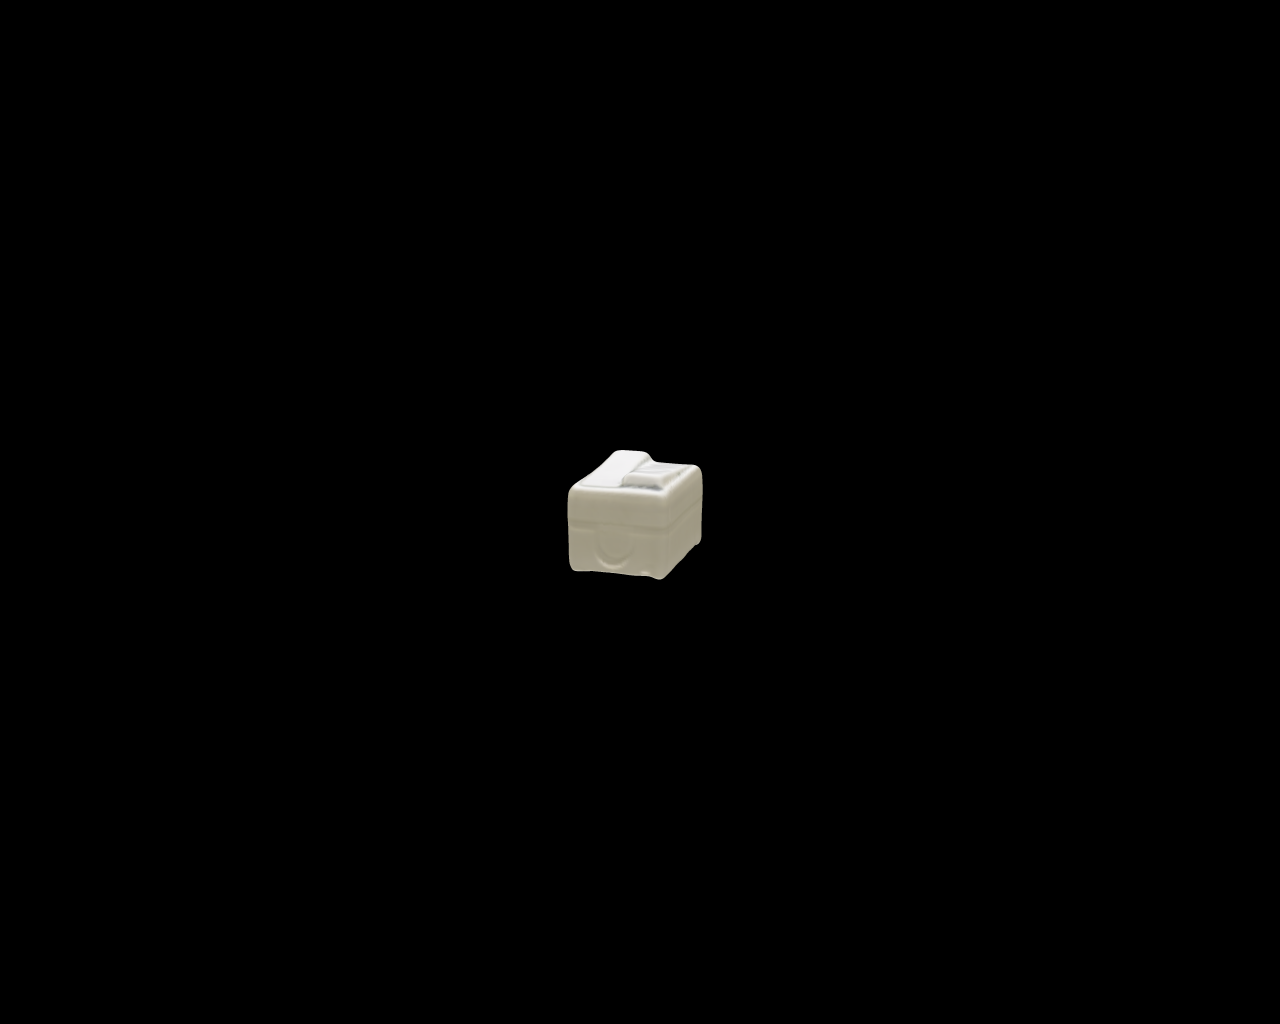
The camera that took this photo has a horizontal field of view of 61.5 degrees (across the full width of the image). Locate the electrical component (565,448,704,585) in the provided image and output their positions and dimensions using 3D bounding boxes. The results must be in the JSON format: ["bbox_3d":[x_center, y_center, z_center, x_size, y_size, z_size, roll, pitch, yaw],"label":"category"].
[{"bbox_3d":[0.001,-0.003,0.650,0.062,0.061,0.096,6,17,19],"label":"electrical component"}]
